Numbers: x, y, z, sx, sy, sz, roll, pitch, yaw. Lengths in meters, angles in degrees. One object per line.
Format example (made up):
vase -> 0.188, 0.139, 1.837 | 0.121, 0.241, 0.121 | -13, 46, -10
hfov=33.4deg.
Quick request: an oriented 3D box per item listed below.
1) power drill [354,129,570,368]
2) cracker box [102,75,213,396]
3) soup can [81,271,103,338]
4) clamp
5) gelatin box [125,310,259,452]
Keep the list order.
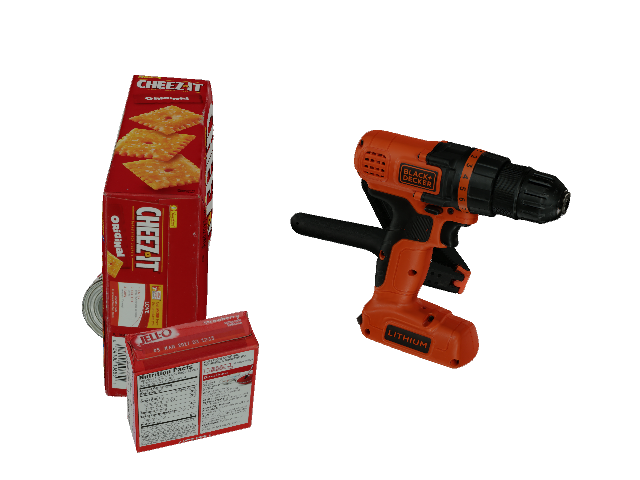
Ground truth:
power drill -> 0.108, 0.009, 0.900 | 0.185, 0.188, 0.057 | 18, 25, 27
cracker box -> -0.117, -0.010, 0.802 | 0.072, 0.164, 0.213 | 3, 29, -5
soup can -> -0.189, 0.050, 1.054 | 0.068, 0.068, 0.102 | 0, 19, 6
clamp -> 0.078, -0.001, 1.253 | 0.210, 0.036, 0.164 | 38, 42, 26
gelatin box -> -0.077, 0.084, 0.631 | 0.073, 0.030, 0.089 | -11, -40, -17
